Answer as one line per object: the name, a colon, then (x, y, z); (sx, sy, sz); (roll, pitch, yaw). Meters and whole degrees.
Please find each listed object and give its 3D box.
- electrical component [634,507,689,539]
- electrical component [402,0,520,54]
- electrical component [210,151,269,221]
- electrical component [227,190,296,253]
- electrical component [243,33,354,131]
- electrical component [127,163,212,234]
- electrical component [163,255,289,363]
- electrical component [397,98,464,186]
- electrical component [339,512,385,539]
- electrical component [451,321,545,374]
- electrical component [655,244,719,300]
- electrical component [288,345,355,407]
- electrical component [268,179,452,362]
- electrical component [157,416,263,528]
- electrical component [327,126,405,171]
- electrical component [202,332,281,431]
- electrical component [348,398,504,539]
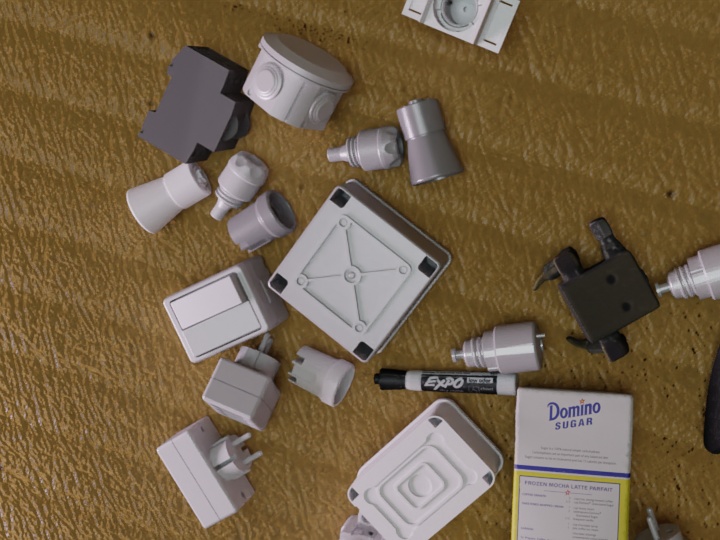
electrical component: (0.241, 0.227, 0.850); (0.044, 0.077, 0.079); (-20, 94, 17)
electrical component: (0.079, -0.200, 0.824); (0.081, 0.064, 0.042); (25, 105, 9)
electrical component: (-0.106, -0.069, 0.911); (0.035, 0.035, 0.061); (39, 109, 5)
electrical component: (-0.083, -0.040, 0.908); (0.046, 0.040, 0.040); (-30, 91, 23)
electrical component: (-0.050, -0.151, 0.859); (0.080, 0.080, 0.051); (33, 112, 7)
electrical component: (-0.161, -0.066, 0.923); (0.065, 0.044, 0.044); (-29, 92, 13)
electrical component: (-0.121, 0.036, 0.920); (0.096, 0.061, 0.061); (-24, 93, 17)
electrical component: (0.053, -0.104, 0.860); (0.044, 0.044, 0.065); (-15, 91, 17)
electrical component: (0.004, 0.248, 0.927); (0.058, 0.057, 0.078); (10, 102, 13)
electrical component: (0.114, 0.065, 0.874); (0.078, 0.040, 0.040); (-8, 98, 16)
electrical component: (0.266, 0.004, 0.823); (0.078, 0.040, 0.040); (-19, 95, 18)
electrical component: (-0.033, 0.089, 0.919); (0.046, 0.040, 0.040); (24, 105, 16)
electrical component: (0.000, 0.000, 0.884); (0.109, 0.056, 0.108); (38, 106, 6)
electrical component: (-0.121, 0.170, 0.951); (0.076, 0.047, 0.083); (-31, 91, 18)
electrical component: (0.004, -0.097, 0.877); (0.061, 0.035, 0.035); (-5, 98, 18)
electrical component: (-0.093, 0.090, 0.925); (0.047, 0.065, 0.076); (21, 75, 10)
electrical component: (0.056, 0.171, 0.899); (0.078, 0.057, 0.113); (47, 107, 3)
